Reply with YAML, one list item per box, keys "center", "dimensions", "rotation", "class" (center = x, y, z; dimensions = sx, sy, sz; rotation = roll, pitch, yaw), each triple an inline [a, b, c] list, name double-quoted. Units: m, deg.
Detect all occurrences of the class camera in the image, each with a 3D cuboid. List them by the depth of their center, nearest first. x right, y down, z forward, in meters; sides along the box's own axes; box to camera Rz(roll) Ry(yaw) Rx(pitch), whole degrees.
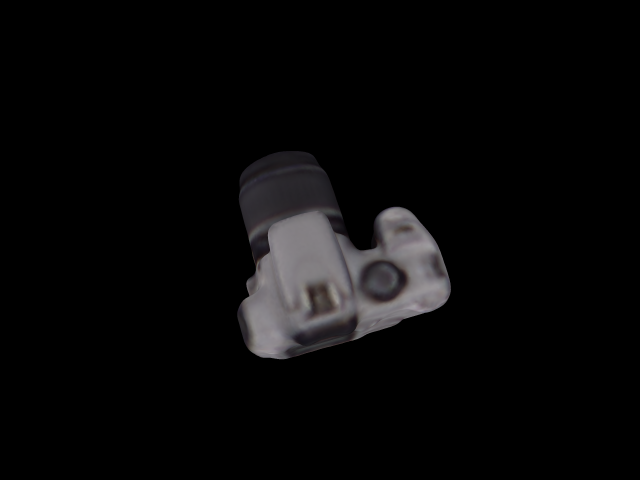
- center: [0.004, 0.001, 0.400]
  dimensions: [0.143, 0.101, 0.137]
  rotation: [-17, 74, -5]
  class: "camera"
